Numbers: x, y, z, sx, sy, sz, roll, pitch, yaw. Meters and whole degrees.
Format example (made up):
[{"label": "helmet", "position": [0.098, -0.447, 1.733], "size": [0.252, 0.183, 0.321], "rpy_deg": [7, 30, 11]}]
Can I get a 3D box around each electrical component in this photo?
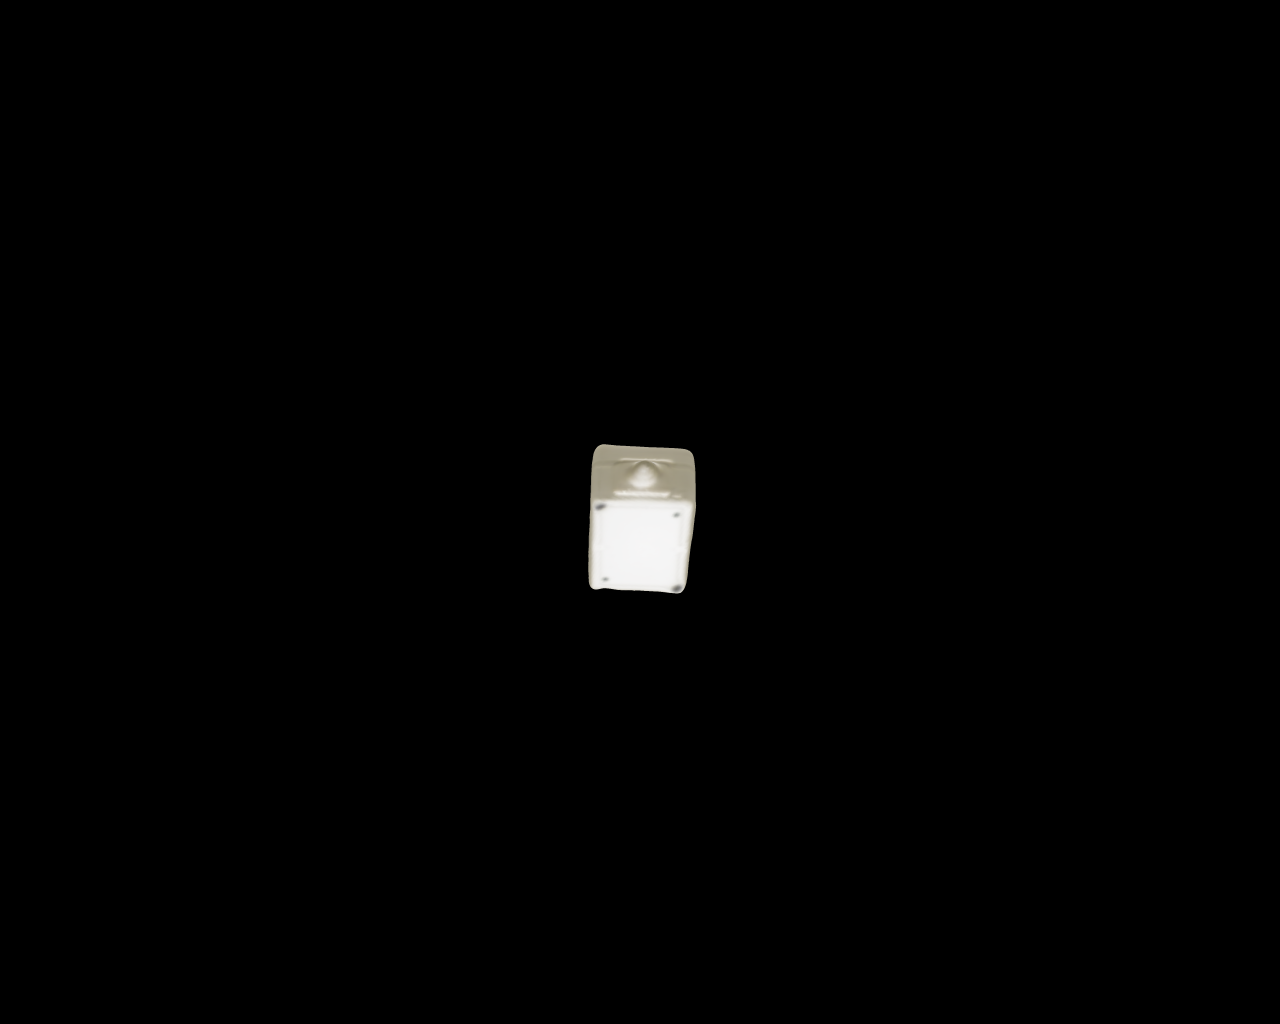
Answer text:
[{"label": "electrical component", "position": [0.001, -0.003, 0.650], "size": [0.062, 0.096, 0.061], "rpy_deg": [2, 43, -2]}]
